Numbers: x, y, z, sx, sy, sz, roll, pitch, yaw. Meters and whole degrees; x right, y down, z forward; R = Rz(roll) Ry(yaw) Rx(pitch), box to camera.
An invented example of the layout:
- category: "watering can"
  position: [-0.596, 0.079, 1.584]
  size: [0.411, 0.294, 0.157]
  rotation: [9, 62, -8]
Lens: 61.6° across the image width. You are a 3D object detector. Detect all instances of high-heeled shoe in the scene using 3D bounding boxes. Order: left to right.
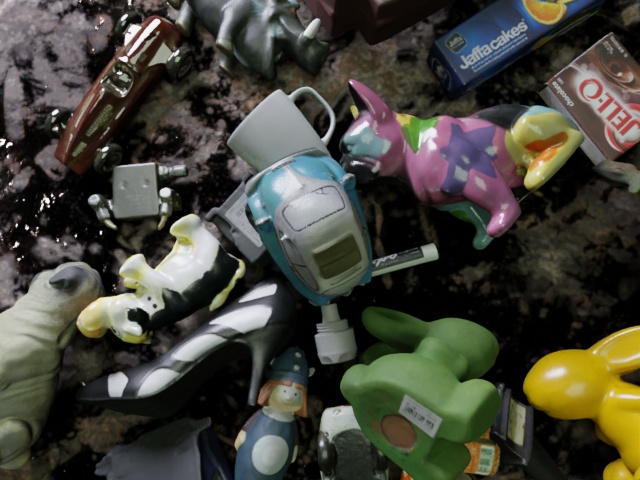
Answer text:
- category: "high-heeled shoe"
  position: [-0.147, 0.111, 0.583]
  size: [0.249, 0.086, 0.145]
  rotation: [-4, 58, 15]

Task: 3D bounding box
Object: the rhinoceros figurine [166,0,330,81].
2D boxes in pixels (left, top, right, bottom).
- category: "rhinoceros figurine"
  position: [-0.079, -0.241, 0.598]
  size: [0.190, 0.073, 0.112]
  rotation: [36, 78, 6]

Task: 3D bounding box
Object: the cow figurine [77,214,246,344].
- category: "cow figurine"
  position: [-0.163, 0.058, 0.564]
  size: [0.167, 0.068, 0.098]
  rotation: [-44, 86, -15]

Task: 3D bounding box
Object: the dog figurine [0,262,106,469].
- category: "dog figurine"
  position: [-0.297, 0.133, 0.576]
  size: [0.190, 0.121, 0.172]
  rotation: [-32, 128, -21]

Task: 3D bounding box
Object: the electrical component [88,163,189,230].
- category: "electrical component"
  position: [-0.201, -0.048, 0.599]
  size: [0.102, 0.045, 0.078]
  rotation: [1, 88, 2]

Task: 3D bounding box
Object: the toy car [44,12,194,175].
- category: "toy car"
  position: [-0.229, -0.166, 0.606]
  size: [0.089, 0.053, 0.202]
  rotation: [37, 87, 1]

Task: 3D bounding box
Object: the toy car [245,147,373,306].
- category: "toy car"
  position: [-0.001, -0.002, 0.523]
  size: [0.109, 0.103, 0.161]
  rotation: [-25, 109, -6]

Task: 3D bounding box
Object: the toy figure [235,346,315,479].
- category: "toy figure"
  position: [-0.045, 0.191, 0.573]
  size: [0.064, 0.058, 0.154]
  rotation: [20, 86, -40]

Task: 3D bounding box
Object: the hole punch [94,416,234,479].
- category: "hole punch"
  position: [-0.152, 0.260, 0.564]
  size: [0.142, 0.092, 0.116]
  rotation: [-27, 53, 9]

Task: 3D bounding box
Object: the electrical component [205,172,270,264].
- category: "electrical component"
  position: [-0.058, -0.008, 0.590]
  size: [0.075, 0.047, 0.119]
  rotation: [-44, 84, -1]

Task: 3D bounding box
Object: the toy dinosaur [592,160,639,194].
- category: "toy dinosaur"
  position: [0.432, 0.097, 0.498]
  size: [0.198, 0.105, 0.471]
  rotation: [-37, 77, -27]

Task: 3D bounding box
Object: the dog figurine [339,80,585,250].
- category: "dog figurine"
  position: [0.128, -0.103, 0.561]
  size: [0.219, 0.108, 0.191]
  rotation: [40, 89, 7]

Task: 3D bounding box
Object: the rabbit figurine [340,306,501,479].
- category: "rabbit figurine"
  position: [0.107, 0.136, 0.537]
  size: [0.159, 0.170, 0.121]
  rotation: [22, 122, 30]

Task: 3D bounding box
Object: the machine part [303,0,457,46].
- category: "machine part"
  position: [0.061, -0.329, 0.575]
  size: [0.201, 0.087, 0.201]
  rotation: [-32, 81, -8]

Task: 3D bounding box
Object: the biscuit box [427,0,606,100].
- category: "biscuit box"
  position: [0.217, -0.234, 0.586]
  size: [0.203, 0.059, 0.063]
  rotation: [-33, 86, 0]

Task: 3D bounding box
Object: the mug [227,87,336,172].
- category: "mug"
  position: [-0.026, -0.103, 0.584]
  size: [0.109, 0.081, 0.107]
  rotation: [-44, 98, -8]

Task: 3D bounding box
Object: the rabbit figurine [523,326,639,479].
- category: "rabbit figurine"
  position: [0.298, 0.162, 0.534]
  size: [0.173, 0.121, 0.162]
  rotation: [25, 85, 23]

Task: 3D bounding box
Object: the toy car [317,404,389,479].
- category: "toy car"
  position: [0.040, 0.274, 0.563]
  size: [0.074, 0.056, 0.201]
  rotation: [-6, 88, 2]

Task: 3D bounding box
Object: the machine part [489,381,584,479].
- category: "machine part"
  position: [0.215, 0.214, 0.539]
  size: [0.039, 0.084, 0.138]
  rotation: [-34, 105, 30]
